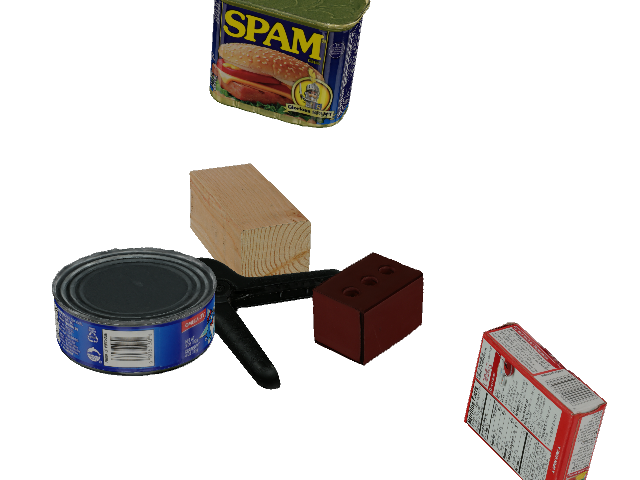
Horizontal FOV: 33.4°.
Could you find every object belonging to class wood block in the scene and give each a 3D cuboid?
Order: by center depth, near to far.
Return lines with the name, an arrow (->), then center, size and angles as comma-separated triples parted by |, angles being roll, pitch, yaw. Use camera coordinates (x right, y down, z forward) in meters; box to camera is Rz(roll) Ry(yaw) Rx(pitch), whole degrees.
wood block -> -0.094, -0.018, 1.362 | 0.090, 0.090, 0.206 | -8, 27, -22

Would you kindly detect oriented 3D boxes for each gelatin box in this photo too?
gelatin box -> 0.129, 0.104, 0.651 | 0.030, 0.073, 0.089 | -12, 35, -27

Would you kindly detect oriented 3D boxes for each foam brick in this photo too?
foam brick -> 0.038, 0.053, 0.843 | 0.053, 0.051, 0.078 | 22, 37, 36

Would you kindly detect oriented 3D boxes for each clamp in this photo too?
clamp -> -0.095, 0.066, 1.022 | 0.210, 0.036, 0.164 | 11, 38, 15

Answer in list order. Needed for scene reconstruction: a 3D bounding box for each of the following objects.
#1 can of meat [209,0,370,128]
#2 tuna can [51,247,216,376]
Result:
can of meat -> -0.024, -0.130, 0.716 | 0.102, 0.084, 0.057 | 17, 41, 10
tuna can -> -0.098, 0.037, 0.568 | 0.086, 0.034, 0.086 | 2, 25, -1
